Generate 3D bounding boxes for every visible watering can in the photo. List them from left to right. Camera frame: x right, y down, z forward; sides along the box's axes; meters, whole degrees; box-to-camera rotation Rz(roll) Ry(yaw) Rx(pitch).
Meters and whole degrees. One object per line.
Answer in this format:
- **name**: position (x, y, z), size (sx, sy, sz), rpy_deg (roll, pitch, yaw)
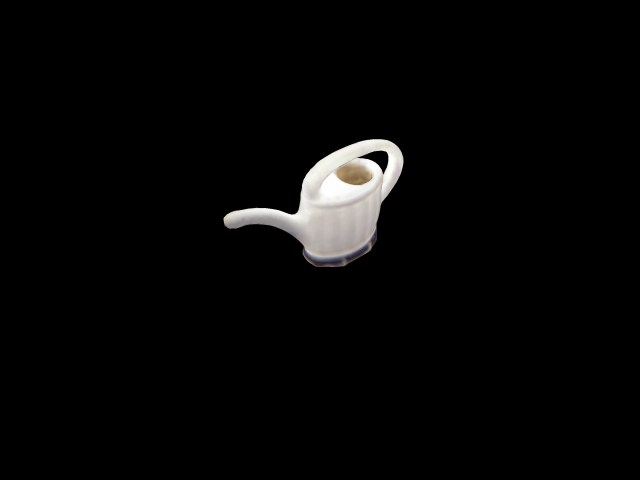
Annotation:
- **watering can**: position (0.003, -0.043, 0.850), size (0.351, 0.219, 0.105), rpy_deg (-28, 51, -26)
